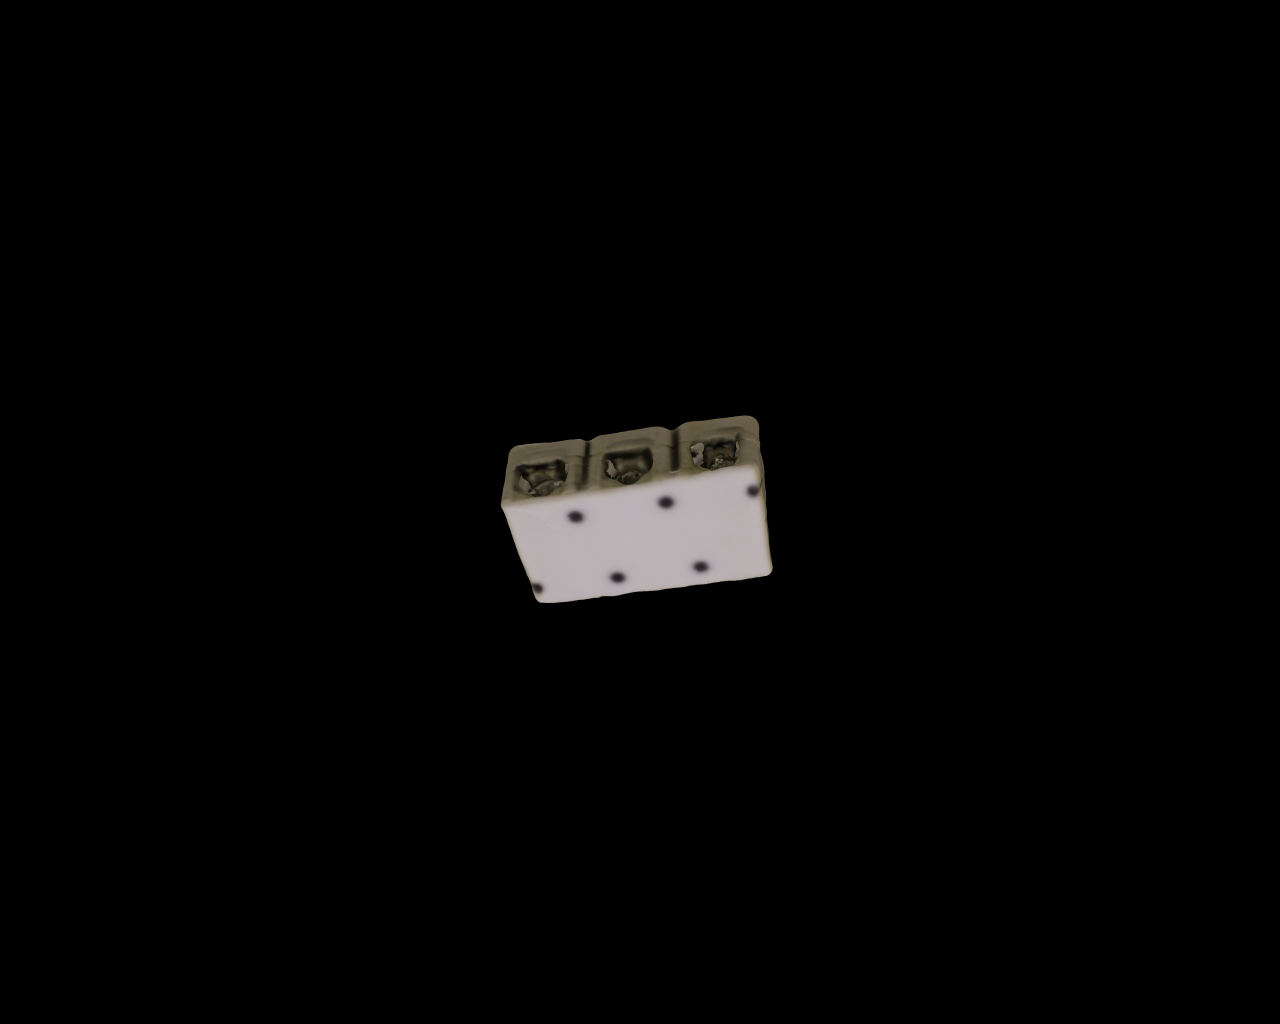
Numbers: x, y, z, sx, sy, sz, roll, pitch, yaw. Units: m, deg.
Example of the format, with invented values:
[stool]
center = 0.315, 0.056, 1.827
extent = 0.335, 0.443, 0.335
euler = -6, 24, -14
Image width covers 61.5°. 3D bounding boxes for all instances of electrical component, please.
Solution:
[electrical component]
center = 0.001, -0.003, 0.650
extent = 0.150, 0.089, 0.062
euler = -7, 40, 6
